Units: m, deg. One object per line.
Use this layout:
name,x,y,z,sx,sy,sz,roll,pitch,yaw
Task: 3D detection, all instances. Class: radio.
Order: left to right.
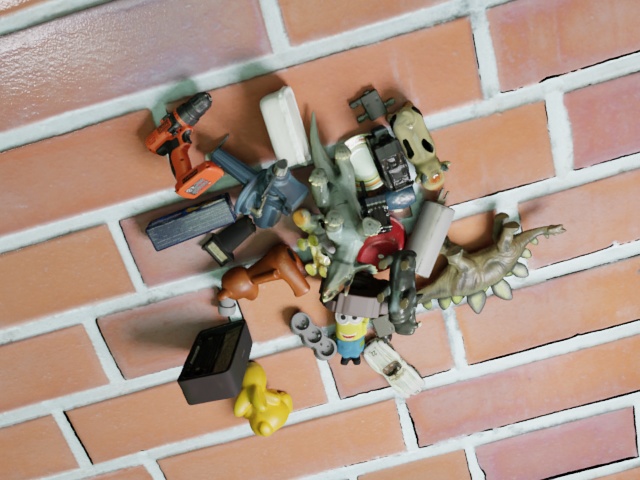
radio,-0.240,0.281,1.257,0.131,0.230,0.073,-14,108,7

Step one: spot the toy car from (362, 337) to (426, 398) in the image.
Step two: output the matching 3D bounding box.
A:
toy car,0.191,0.330,1.381,0.073,0.056,0.201,-41,105,11

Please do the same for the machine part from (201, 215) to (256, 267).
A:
machine part,-0.207,-0.001,1.262,0.139,0.039,0.084,-42,97,13

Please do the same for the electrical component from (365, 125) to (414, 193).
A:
electrical component,0.146,-0.178,1.154,0.058,0.115,0.134,-24,110,1

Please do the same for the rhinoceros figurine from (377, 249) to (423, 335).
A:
rhinoceros figurine,0.179,0.116,1.179,0.073,0.112,0.190,0,95,30

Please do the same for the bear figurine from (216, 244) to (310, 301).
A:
bear figurine,-0.135,0.097,1.256,0.196,0.120,0.131,-34,111,10

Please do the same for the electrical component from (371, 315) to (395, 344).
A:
electrical component,0.159,0.203,1.334,0.078,0.045,0.102,-28,94,13

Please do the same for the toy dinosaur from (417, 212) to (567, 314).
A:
toy dinosaur,0.355,0.080,1.282,0.472,0.105,0.198,-25,113,17

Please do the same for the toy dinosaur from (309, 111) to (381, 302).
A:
toy dinosaur,0.039,-0.067,1.165,0.131,0.192,0.405,-6,65,-8

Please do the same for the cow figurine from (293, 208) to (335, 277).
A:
cow figurine,-0.001,-0.005,1.247,0.068,0.098,0.167,-2,112,42

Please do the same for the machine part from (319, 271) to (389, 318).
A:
machine part,0.082,0.121,1.249,0.179,0.179,0.056,8,108,-5

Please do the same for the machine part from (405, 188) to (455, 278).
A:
machine part,0.248,-0.003,1.243,0.079,0.079,0.243,20,93,-9

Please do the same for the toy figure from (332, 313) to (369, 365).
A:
toy figure,0.071,0.221,1.328,0.082,0.089,0.179,-12,119,-15

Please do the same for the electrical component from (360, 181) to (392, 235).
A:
electrical component,0.122,-0.073,1.175,0.048,0.074,0.119,-12,78,4

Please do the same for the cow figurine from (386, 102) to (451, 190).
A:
cow figurine,0.218,-0.198,1.167,0.085,0.127,0.194,-26,106,9

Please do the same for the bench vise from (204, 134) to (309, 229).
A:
bench vise,-0.149,-0.127,1.153,0.241,0.223,0.129,36,68,6

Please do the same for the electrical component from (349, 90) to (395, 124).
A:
electrical component,0.116,-0.299,1.183,0.094,0.021,0.063,-27,107,7

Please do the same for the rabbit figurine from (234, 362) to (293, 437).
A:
rabbit figurine,-0.161,0.398,1.354,0.122,0.162,0.173,-16,91,16

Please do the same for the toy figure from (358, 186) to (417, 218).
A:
toy figure,0.144,-0.087,1.237,0.155,0.057,0.064,-15,65,7

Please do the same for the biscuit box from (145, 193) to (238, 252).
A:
biscuit box,-0.294,-0.042,1.231,0.203,0.059,0.062,-20,110,4
